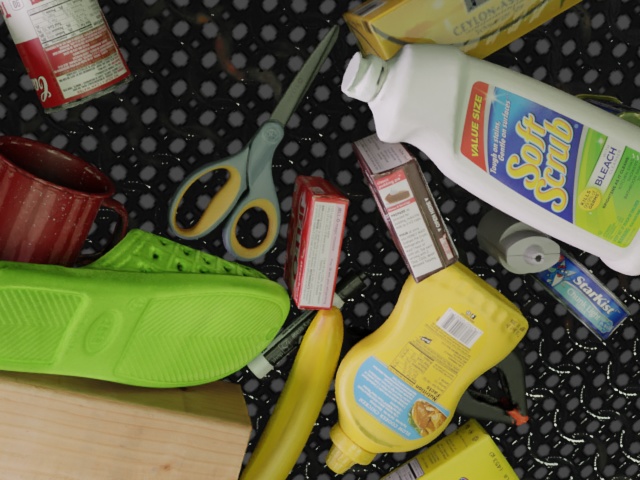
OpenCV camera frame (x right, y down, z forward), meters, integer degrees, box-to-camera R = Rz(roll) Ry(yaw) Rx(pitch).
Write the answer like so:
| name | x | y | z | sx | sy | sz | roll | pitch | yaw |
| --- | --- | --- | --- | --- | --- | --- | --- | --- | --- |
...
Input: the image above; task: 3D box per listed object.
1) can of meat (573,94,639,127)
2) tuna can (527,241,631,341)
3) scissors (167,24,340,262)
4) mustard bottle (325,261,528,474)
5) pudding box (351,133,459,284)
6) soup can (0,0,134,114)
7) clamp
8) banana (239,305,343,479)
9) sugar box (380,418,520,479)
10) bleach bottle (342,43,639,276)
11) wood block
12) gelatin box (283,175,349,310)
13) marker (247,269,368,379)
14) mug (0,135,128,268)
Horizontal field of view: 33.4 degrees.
| name | x | y | z | sx | sy | sz | roll | pitch | yaw |
| --- | --- | --- | --- | --- | --- | --- | --- | --- | --- |
| can of meat | 0.227 | -0.059 | 0.842 | 0.057 | 0.084 | 0.102 | 4 | 105 | -12 |
| tuna can | 0.209 | 0.042 | 0.866 | 0.086 | 0.086 | 0.034 | 41 | 96 | -18 |
| scissors | -0.031 | -0.064 | 0.827 | 0.202 | 0.016 | 0.096 | -43 | 110 | 3 |
| mustard bottle | 0.068 | 0.108 | 0.838 | 0.096 | 0.058 | 0.192 | 36 | 100 | -9 |
| pudding box | 0.062 | -0.029 | 0.804 | 0.039 | 0.113 | 0.090 | -25 | 108 | 0 |
| soup can | -0.181 | -0.148 | 0.747 | 0.068 | 0.068 | 0.102 | -22 | 108 | -4 |
| clamp | 0.105 | 0.097 | 0.887 | 0.120 | 0.039 | 0.171 | -32 | 105 | 10 |
| banana | -0.021 | 0.140 | 0.859 | 0.037 | 0.069 | 0.198 | 25 | 98 | 6 |
| sugar box | 0.088 | 0.240 | 0.918 | 0.176 | 0.048 | 0.093 | -35 | 108 | -1 |
| bleach bottle | 0.130 | -0.063 | 0.738 | 0.250 | 0.068 | 0.103 | 20 | 102 | -16 |
| wood block | -0.166 | 0.146 | 0.820 | 0.206 | 0.091 | 0.090 | 13 | 102 | -14 |
| gelatin box | -0.005 | 0.001 | 0.819 | 0.030 | 0.073 | 0.089 | 4 | 104 | -12 |
| marker | -0.009 | 0.066 | 0.866 | 0.121 | 0.020 | 0.020 | -41 | 109 | 2 |
| mug | -0.197 | -0.016 | 0.775 | 0.117 | 0.093 | 0.081 | 16 | 107 | -35 |
